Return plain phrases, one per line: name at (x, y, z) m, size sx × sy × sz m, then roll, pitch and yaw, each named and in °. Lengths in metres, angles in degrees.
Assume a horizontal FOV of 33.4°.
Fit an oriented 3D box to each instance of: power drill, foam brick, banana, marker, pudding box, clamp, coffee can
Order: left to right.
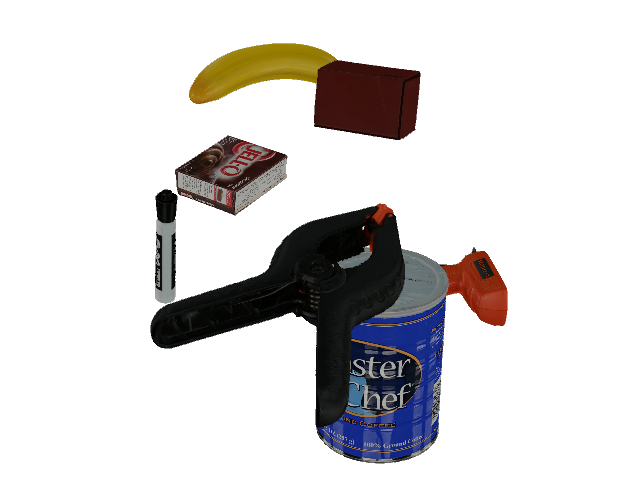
marker at (-0.138, 0.006, 0.951) m, size 0.020 × 0.121 × 0.020 m, roll 5°, pitch 38°, yaw -4°
pudding box at (-0.107, -0.080, 1.293) m, size 0.090 × 0.039 × 0.113 m, roll 19°, pitch 39°, yaw 26°
banana at (-0.051, -0.174, 1.103) m, size 0.197 × 0.070 × 0.037 m, roll -7°, pitch -41°, yaw -28°
clamp at (0.003, 0.036, 0.606) m, size 0.120 × 0.039 × 0.171 m, roll 34°, pitch 50°, yaw 26°
foam brick at (0.039, -0.119, 0.901) m, size 0.078 × 0.051 × 0.053 m, roll 11°, pitch 20°, yaw 18°
coffee can at (0.047, 0.090, 0.850) m, size 0.103 × 0.140 × 0.103 m, roll 0°, pitch 27°, yaw 0°
power drill at (0.108, 0.065, 1.186) m, size 0.187 × 0.057 × 0.184 m, roll -3°, pitch 28°, yaw -5°
